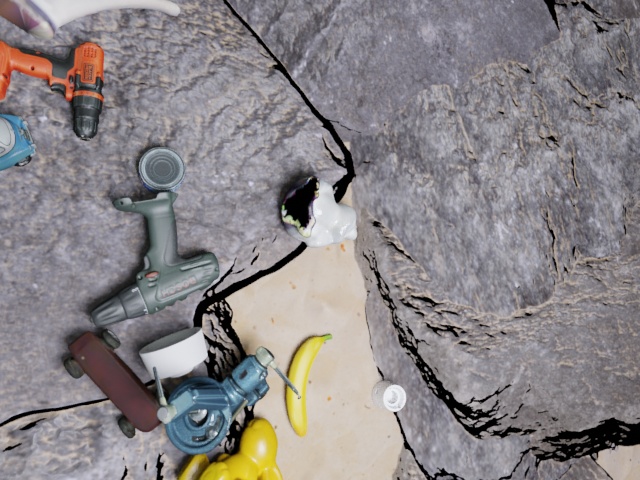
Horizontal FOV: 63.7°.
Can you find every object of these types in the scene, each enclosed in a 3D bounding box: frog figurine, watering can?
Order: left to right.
[{"bbox_3d":[-0.449,-0.450,0.918,0.347,0.103,0.227,32,71,-5],"label":"watering can"},{"bbox_3d":[0.003,-0.052,1.033,0.158,0.122,0.139,17,63,-53],"label":"frog figurine"}]
